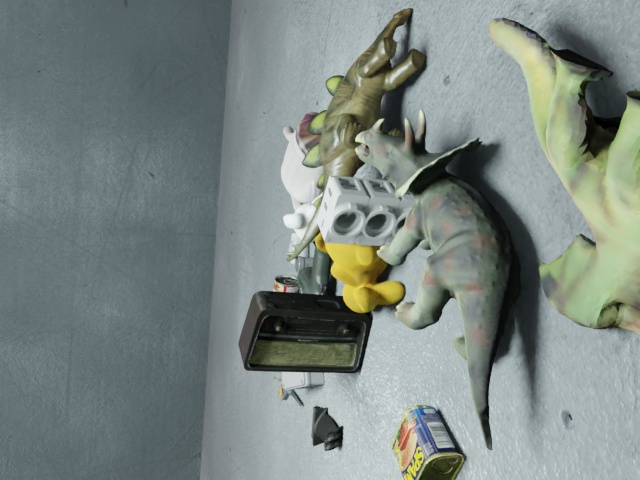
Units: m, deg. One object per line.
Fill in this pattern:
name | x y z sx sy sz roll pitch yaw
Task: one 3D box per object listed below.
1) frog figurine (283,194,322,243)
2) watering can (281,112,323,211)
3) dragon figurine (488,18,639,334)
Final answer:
frog figurine | 0.003 -0.050 1.001 0.136 0.159 0.124 150 122 -67
watering can | -0.038 -0.210 1.219 0.219 0.104 0.356 118 148 -48
dragon figurine | 0.237 -0.029 0.448 0.419 0.122 0.237 -113 24 -52
